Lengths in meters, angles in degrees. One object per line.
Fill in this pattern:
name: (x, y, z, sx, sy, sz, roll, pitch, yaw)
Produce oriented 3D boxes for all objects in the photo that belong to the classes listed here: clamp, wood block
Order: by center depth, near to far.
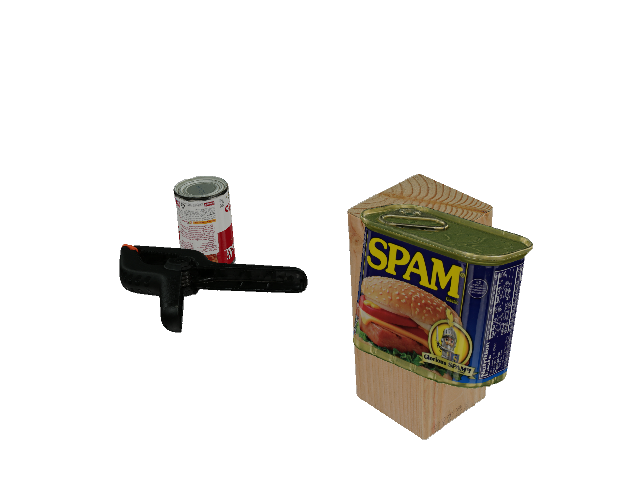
wood block: (0.089, 0.059, 0.947, 0.090, 0.206, 0.091, -28, 40, -33)
clamp: (-0.141, 0.040, 1.051, 0.210, 0.036, 0.164, 13, 21, 39)

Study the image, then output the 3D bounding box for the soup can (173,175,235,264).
soup can: (-0.141, -0.020, 1.296, 0.068, 0.102, 0.068, -2, 27, 1)

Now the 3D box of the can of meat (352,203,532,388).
can of meat: (0.068, 0.032, 0.632, 0.102, 0.084, 0.057, 20, 22, 39)
